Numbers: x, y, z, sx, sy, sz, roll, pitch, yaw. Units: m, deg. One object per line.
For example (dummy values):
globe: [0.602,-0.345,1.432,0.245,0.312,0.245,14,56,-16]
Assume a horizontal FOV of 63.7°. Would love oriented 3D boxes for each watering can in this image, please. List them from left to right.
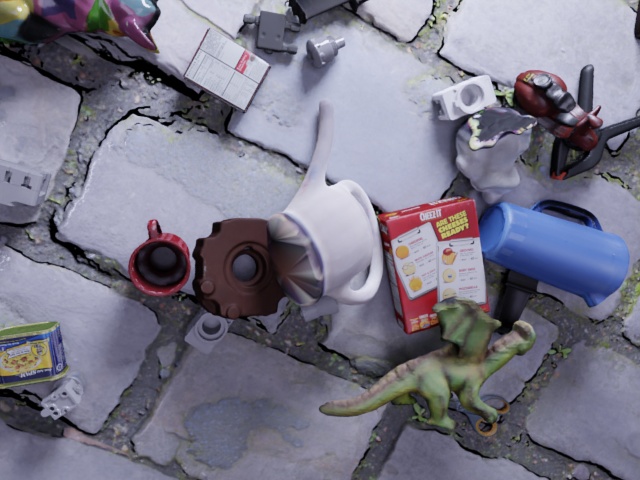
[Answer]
watering can: [0.003,-0.042,0.837,0.227,0.103,0.345,-29,104,-42]

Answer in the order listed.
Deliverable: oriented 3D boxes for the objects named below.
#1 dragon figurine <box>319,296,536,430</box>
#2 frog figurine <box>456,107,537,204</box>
dragon figurine: [0.210,0.204,0.906,0.410,0.124,0.239,2,108,-18]
frog figurine: [0.308,-0.150,0.913,0.138,0.125,0.156,-36,141,-11]
